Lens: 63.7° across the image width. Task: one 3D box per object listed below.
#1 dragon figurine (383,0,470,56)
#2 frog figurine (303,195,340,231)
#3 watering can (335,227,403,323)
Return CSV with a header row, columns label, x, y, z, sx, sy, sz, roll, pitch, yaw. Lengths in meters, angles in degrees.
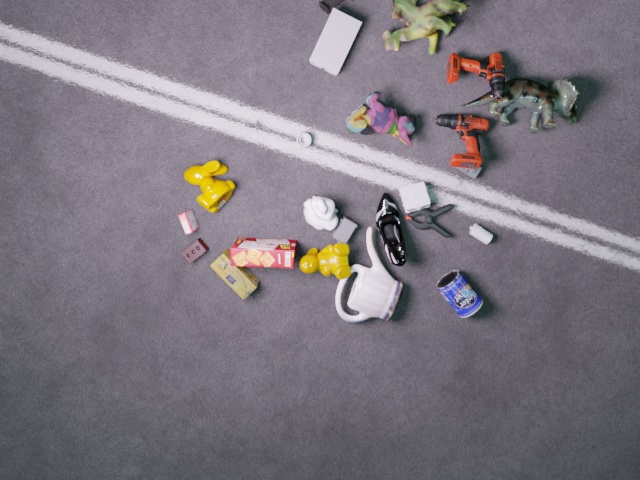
label,x,y,z,sx,sy,sz,roll,pitch,yaw
dragon figurine,0.354,-0.774,1.703,0.243,0.122,0.411,34,88,3
frog figurine,0.005,-0.088,1.756,0.122,0.161,0.137,-40,98,7
watering can,0.191,0.144,1.818,0.224,0.105,0.345,22,98,-5
